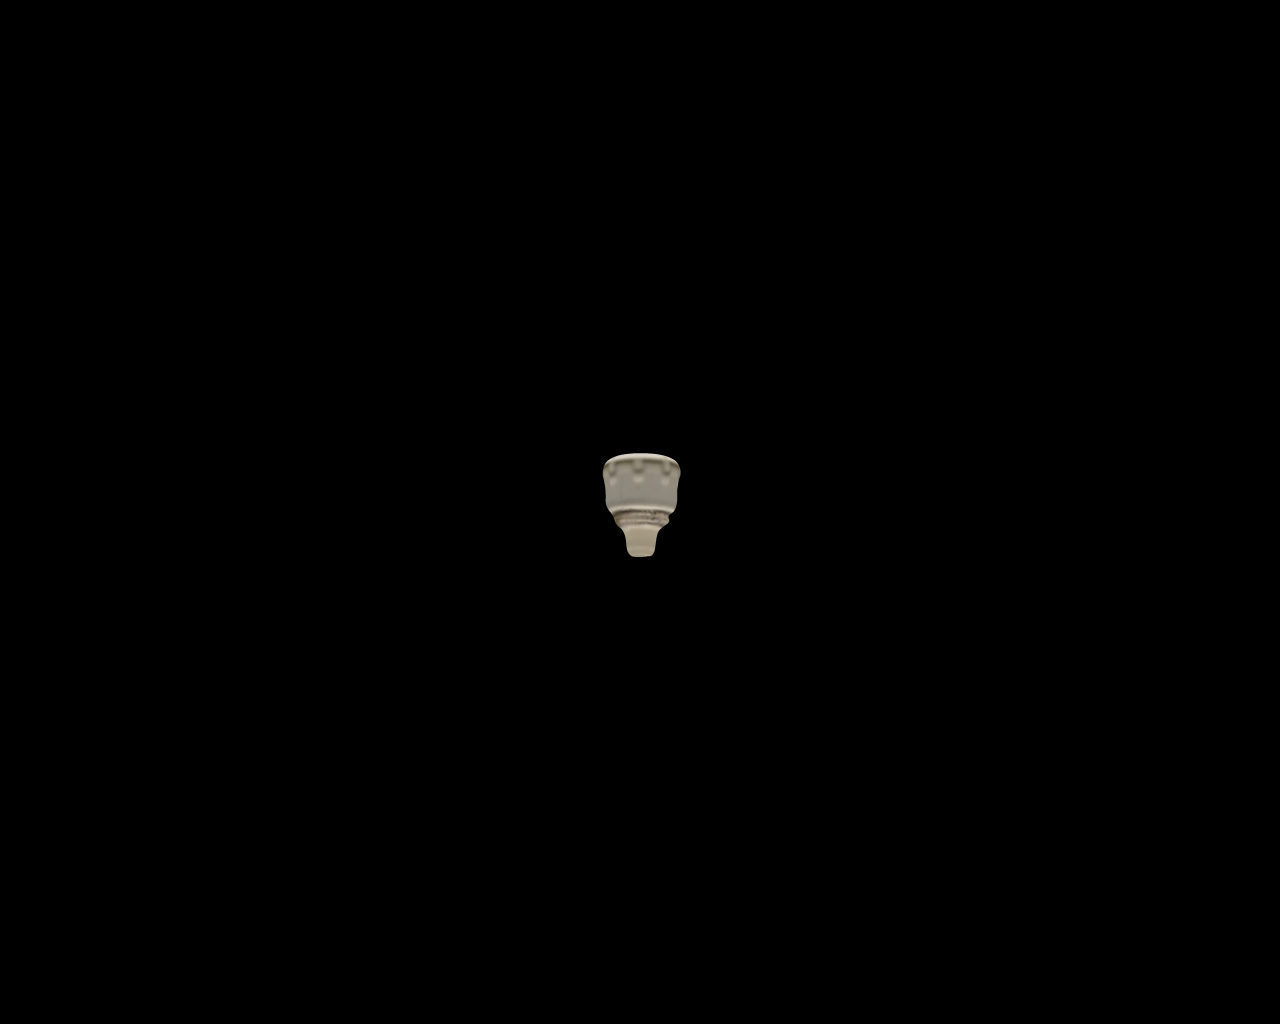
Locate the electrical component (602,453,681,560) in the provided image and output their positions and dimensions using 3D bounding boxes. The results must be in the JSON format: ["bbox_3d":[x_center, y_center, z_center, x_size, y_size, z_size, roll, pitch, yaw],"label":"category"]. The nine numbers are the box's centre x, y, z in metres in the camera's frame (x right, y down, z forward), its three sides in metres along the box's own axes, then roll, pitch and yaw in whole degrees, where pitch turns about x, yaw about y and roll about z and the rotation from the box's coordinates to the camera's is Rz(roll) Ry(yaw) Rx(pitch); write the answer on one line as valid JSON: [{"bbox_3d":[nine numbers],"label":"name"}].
[{"bbox_3d":[0.001,-0.003,0.650,0.048,0.062,0.048,0,-10,0],"label":"electrical component"}]
